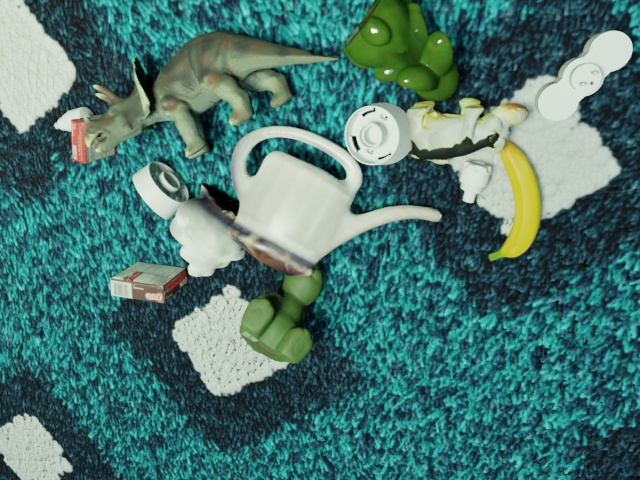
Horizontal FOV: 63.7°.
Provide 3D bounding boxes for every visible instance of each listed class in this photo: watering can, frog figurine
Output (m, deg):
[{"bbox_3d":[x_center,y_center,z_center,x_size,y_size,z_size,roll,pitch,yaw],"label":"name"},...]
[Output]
[{"bbox_3d":[0.003,-0.041,0.823,0.348,0.104,0.225,28,87,2],"label":"watering can"},{"bbox_3d":[-0.199,0.002,0.898,0.136,0.125,0.158,26,105,-24],"label":"frog figurine"}]
